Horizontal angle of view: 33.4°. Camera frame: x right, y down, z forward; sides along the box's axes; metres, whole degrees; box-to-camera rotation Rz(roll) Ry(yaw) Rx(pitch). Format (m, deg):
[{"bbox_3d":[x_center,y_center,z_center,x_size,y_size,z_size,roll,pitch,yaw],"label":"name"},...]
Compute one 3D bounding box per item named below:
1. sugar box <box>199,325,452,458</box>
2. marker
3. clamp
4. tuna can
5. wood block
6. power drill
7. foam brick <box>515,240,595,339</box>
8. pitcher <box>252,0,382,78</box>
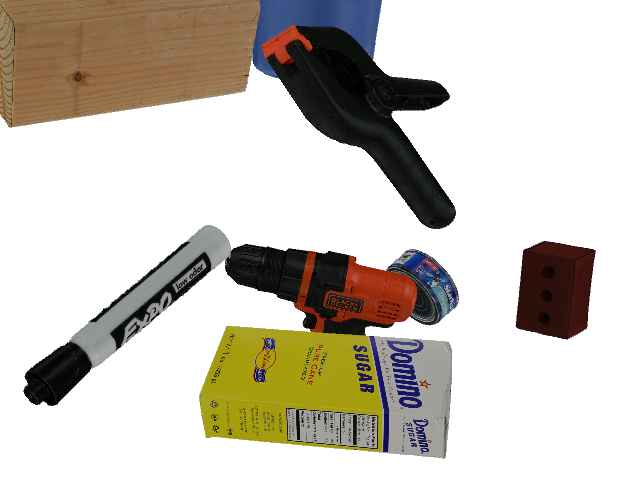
[{"bbox_3d":[0.007,0.108,0.786,0.176,0.048,0.093,1,30,9],"label":"sugar box"},{"bbox_3d":[-0.085,0.032,0.478,0.020,0.020,0.120,0,32,44],"label":"marker"},{"bbox_3d":[0.034,-0.079,0.698,0.171,0.120,0.039,20,-42,-40],"label":"clamp"},{"bbox_3d":[0.114,0.054,1.212,0.033,0.086,0.086,-39,19,-25],"label":"tuna can"},{"bbox_3d":[-0.162,-0.164,0.853,0.205,0.091,0.090,-14,45,-32],"label":"wood block"},{"bbox_3d":[-0.012,0.089,1.053,0.184,0.188,0.057,13,42,0],"label":"power drill"},{"bbox_3d":[0.216,0.045,0.982,0.053,0.078,0.051,11,17,33],"label":"foam brick"},{"bbox_3d":[0.007,-0.261,0.914,0.145,0.243,0.149,6,17,7],"label":"pitcher"}]
